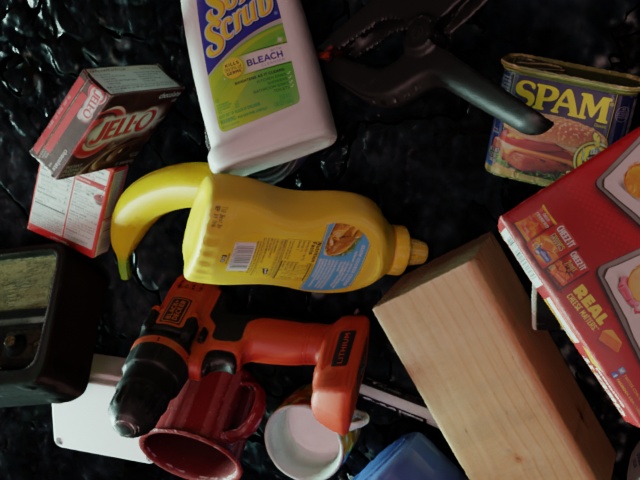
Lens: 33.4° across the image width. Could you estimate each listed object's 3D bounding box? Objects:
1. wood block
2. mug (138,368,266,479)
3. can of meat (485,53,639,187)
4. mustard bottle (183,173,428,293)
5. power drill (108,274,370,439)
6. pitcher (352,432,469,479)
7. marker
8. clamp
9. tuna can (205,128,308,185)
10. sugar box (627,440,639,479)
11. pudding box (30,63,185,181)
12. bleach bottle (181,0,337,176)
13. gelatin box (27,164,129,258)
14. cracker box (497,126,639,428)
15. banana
[{"bbox_3d":[0.139,0.111,0.831,0.090,0.090,0.206,-28,93,25],"label":"wood block"},{"bbox_3d":[-0.091,0.150,0.914,0.117,0.081,0.093,-20,129,42],"label":"mug"},{"bbox_3d":[0.176,-0.085,0.780,0.102,0.057,0.084,15,112,16],"label":"can of meat"},{"bbox_3d":[-0.006,0.001,0.835,0.191,0.058,0.096,7,135,-17],"label":"mustard bottle"},{"bbox_3d":[-0.061,0.102,0.863,0.188,0.184,0.057,11,129,9],"label":"power drill"},{"bbox_3d":[0.113,0.285,0.865,0.243,0.149,0.145,47,125,6],"label":"pitcher"},{"bbox_3d":[0.051,0.131,0.908,0.121,0.020,0.020,20,111,14],"label":"marker"},{"bbox_3d":[0.086,-0.156,0.782,0.210,0.036,0.164,4,78,39],"label":"clamp"},{"bbox_3d":[-0.049,-0.088,0.875,0.086,0.033,0.086,6,107,19],"label":"tuna can"},{"bbox_3d":[0.309,0.220,0.797,0.176,0.093,0.048,40,115,7],"label":"sugar box"},{"bbox_3d":[-0.173,-0.099,0.875,0.039,0.113,0.090,44,115,7],"label":"pudding box"},{"bbox_3d":[-0.067,-0.181,0.819,0.102,0.068,0.251,-18,83,8],"label":"bleach bottle"},{"bbox_3d":[-0.217,-0.039,0.954,0.073,0.030,0.089,22,110,15],"label":"gelatin box"},{"bbox_3d":[0.251,-0.002,0.708,0.214,0.072,0.164,-33,81,3],"label":"cracker box"},{"bbox_3d":[-0.124,-0.029,0.903,0.198,0.037,0.069,-27,104,42],"label":"banana"}]
